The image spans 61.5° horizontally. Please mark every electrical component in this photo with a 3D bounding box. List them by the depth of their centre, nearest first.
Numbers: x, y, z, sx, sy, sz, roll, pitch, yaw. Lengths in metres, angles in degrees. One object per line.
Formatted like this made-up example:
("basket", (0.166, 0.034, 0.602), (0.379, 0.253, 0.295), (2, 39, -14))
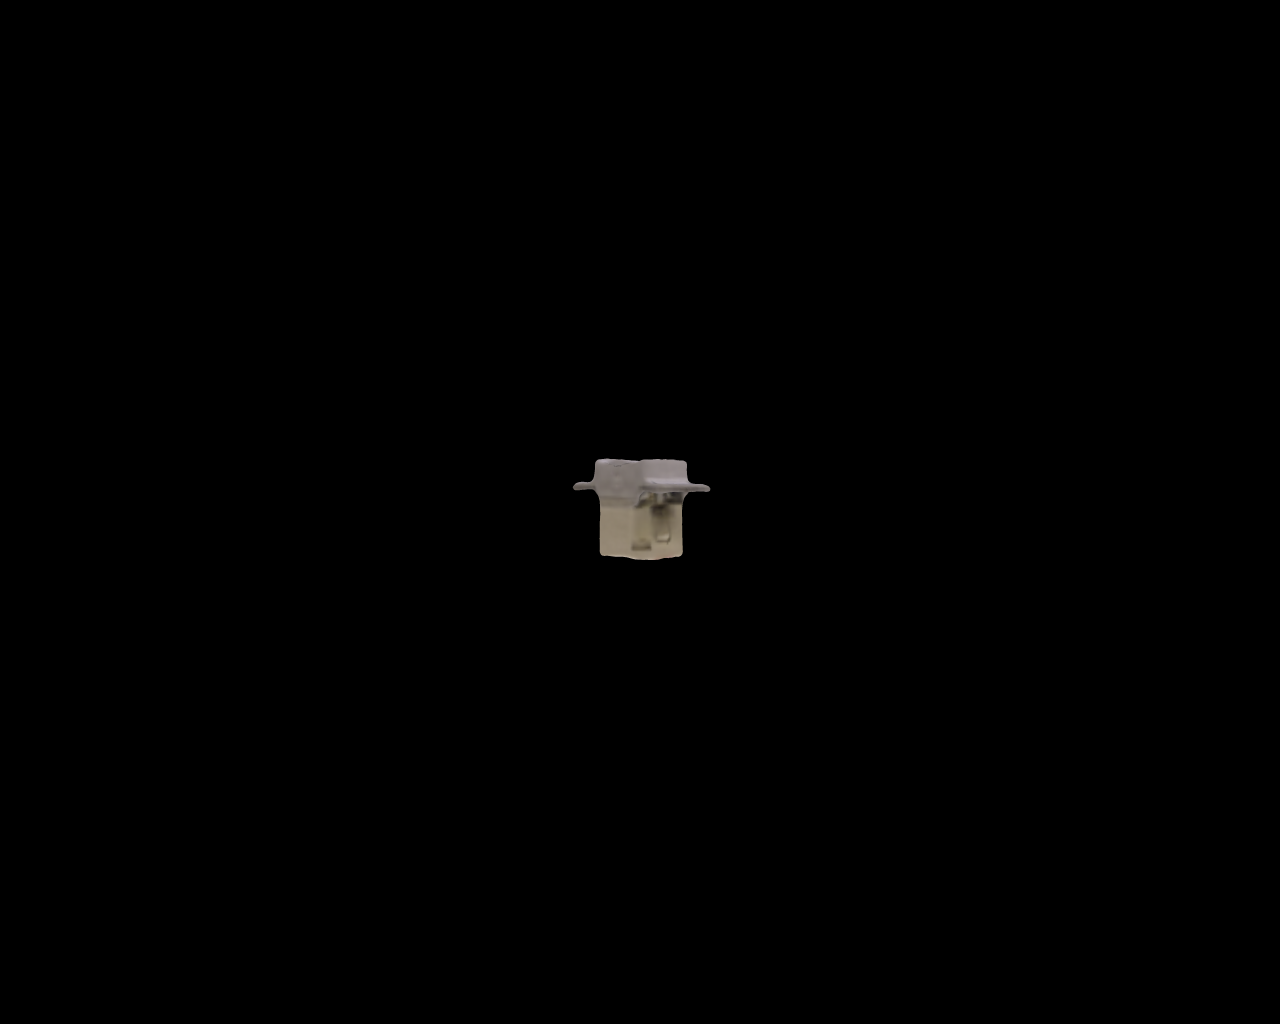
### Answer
("electrical component", (0.001, -0.003, 0.650), (0.042, 0.063, 0.081), (-2, 3, -43))
